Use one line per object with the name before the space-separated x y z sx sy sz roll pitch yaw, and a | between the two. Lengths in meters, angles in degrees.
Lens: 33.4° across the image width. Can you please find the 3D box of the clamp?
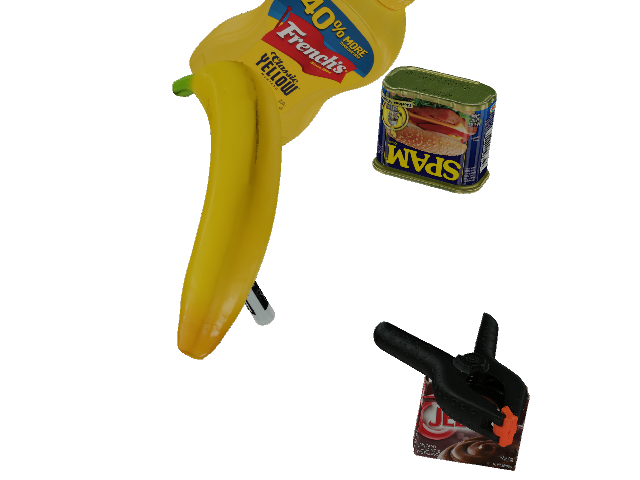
clamp | 0.134 0.113 0.928 0.120 0.039 0.172 -14 35 -22

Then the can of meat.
can of meat | 0.100 -0.098 0.929 0.102 0.084 0.057 17 35 21

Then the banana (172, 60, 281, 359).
banana | -0.047 -0.033 0.551 0.037 0.198 0.070 22 -48 -28

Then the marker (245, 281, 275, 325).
marker | -0.070 0.027 0.904 0.020 0.020 0.121 0 -43 29

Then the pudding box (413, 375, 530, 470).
pudding box | 0.162 0.194 1.154 0.113 0.090 0.039 8 21 2

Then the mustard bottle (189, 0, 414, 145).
mustard bottle | 0.000 -0.142 0.728 0.192 0.096 0.058 -30 21 41
